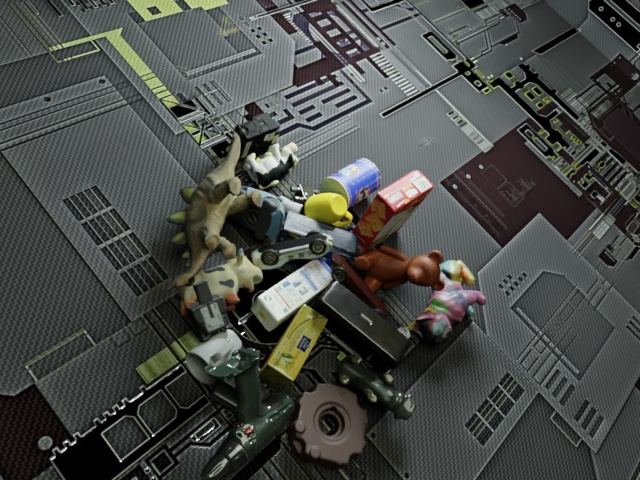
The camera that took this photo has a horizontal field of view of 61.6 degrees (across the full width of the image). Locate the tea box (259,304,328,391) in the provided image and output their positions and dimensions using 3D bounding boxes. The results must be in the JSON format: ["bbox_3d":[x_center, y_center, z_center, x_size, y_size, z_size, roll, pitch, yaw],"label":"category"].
[{"bbox_3d":[-0.060,0.237,1.179,0.068,0.098,0.169,32,55,-1],"label":"tea box"}]

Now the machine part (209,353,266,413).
[{"bbox_3d":[-0.171,0.290,1.138,0.084,0.039,0.139,30,55,3],"label":"machine part"}]

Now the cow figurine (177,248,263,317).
[{"bbox_3d":[-0.223,0.093,1.210,0.195,0.085,0.127,-7,69,-24],"label":"cow figurine"}]

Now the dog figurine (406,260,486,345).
[{"bbox_3d":[0.303,0.161,1.372,0.219,0.108,0.191,-17,69,-27],"label":"dog figurine"}]

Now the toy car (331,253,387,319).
[{"bbox_3d":[0.088,0.115,1.268,0.202,0.053,0.089,47,24,-15],"label":"toy car"}]

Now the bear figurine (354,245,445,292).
[{"bbox_3d":[0.200,0.084,1.328,0.196,0.120,0.132,9,26,32],"label":"bear figurine"}]

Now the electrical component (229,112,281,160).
[{"bbox_3d":[-0.171,-0.276,1.435,0.134,0.115,0.058,-28,79,-34],"label":"electrical component"}]

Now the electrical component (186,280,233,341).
[{"bbox_3d":[-0.236,0.142,1.115,0.075,0.048,0.119,-26,101,-25],"label":"electrical component"}]

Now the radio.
[{"bbox_3d":[0.082,0.206,1.234,0.229,0.131,0.073,40,55,4],"label":"radio"}]

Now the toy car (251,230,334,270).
[{"bbox_3d":[-0.065,0.025,1.288,0.202,0.056,0.074,-12,22,-5],"label":"toy car"}]

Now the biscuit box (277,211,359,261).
[{"bbox_3d":[-0.003,-0.004,1.372,0.203,0.059,0.063,20,54,-10],"label":"biscuit box"}]

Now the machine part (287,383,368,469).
[{"bbox_3d":[0.019,0.392,1.143,0.179,0.056,0.179,11,56,-17],"label":"machine part"}]

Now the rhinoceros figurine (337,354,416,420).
[{"bbox_3d":[0.123,0.332,1.196,0.190,0.112,0.073,30,69,12],"label":"rhinoceros figurine"}]

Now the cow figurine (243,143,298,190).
[{"bbox_3d":[-0.115,-0.201,1.440,0.167,0.068,0.098,-28,80,-30],"label":"cow figurine"}]

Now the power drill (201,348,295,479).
[{"bbox_3d":[-0.156,0.331,1.045,0.232,0.086,0.207,-26,105,-39],"label":"power drill"}]

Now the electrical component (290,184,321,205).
[{"bbox_3d":[-0.035,-0.120,1.444,0.094,0.021,0.063,3,50,-34],"label":"electrical component"}]

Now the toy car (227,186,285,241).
[{"bbox_3d":[-0.151,-0.076,1.339,0.162,0.109,0.103,28,27,14],"label":"toy car"}]

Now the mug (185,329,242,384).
[{"bbox_3d":[-0.211,0.231,1.118,0.081,0.109,0.107,47,43,1],"label":"mug"}]

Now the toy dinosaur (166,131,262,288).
[{"bbox_3d":[-0.244,-0.088,1.234,0.105,0.199,0.471,52,47,-41],"label":"toy dinosaur"}]
